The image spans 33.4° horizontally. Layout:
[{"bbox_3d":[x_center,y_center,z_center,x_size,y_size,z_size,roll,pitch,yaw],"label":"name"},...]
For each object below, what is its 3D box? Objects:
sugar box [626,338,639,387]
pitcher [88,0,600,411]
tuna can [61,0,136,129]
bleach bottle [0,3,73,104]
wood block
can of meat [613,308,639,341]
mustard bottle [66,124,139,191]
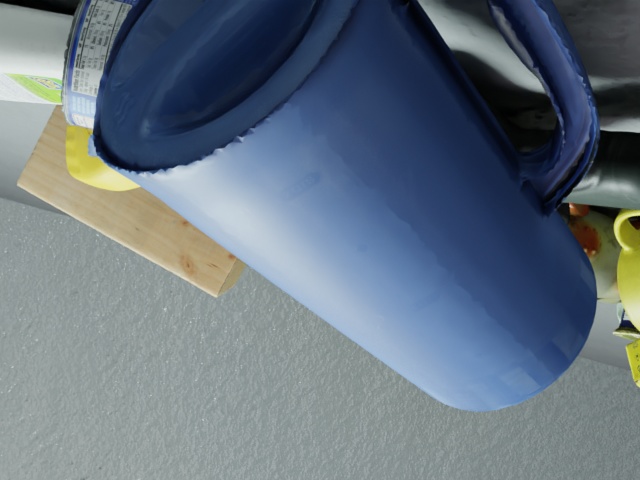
[{"bbox_3d":[0.339,0.074,0.839,0.093,0.048,0.177,21,137,-28],"label":"sugar box"},{"bbox_3d":[0.035,-0.024,0.462,0.149,0.145,0.242,25,167,49],"label":"pitcher"},{"bbox_3d":[-0.114,-0.102,0.594,0.034,0.086,0.086,14,174,0],"label":"tuna can"},{"bbox_3d":[-0.189,-0.123,0.719,0.251,0.068,0.102,11,175,23],"label":"bleach bottle"},{"bbox_3d":[-0.154,-0.041,0.975,0.206,0.090,0.090,29,-173,3],"label":"wood block"},{"bbox_3d":[0.319,0.056,0.940,0.102,0.084,0.057,17,174,-14],"label":"can of meat"},{"bbox_3d":[-0.098,-0.076,0.737,0.192,0.096,0.058,10,171,43],"label":"mustard bottle"}]
